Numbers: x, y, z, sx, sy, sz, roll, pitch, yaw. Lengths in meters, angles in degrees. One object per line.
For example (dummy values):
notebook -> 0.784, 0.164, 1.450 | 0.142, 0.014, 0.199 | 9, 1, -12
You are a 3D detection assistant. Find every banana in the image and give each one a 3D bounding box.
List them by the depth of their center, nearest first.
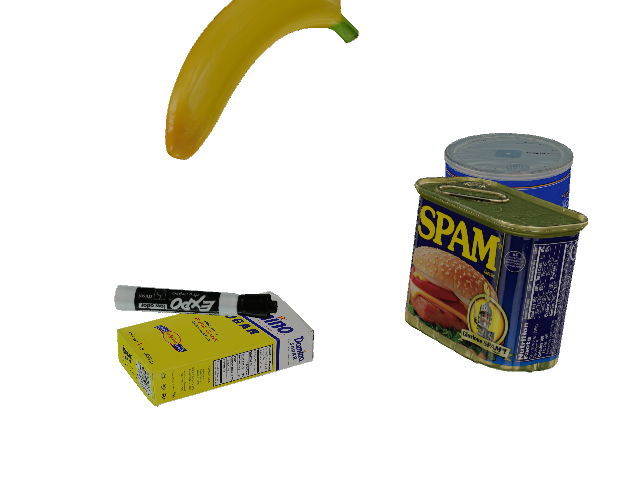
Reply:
banana -> -0.040, -0.127, 0.697 | 0.037, 0.069, 0.197 | -11, 23, 49

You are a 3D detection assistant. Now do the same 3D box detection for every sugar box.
sugar box -> -0.104, 0.104, 1.069 | 0.176, 0.048, 0.093 | -16, 33, -27

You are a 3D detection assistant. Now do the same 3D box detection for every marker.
marker -> -0.092, 0.046, 0.791 | 0.121, 0.020, 0.020 | 3, 0, 8

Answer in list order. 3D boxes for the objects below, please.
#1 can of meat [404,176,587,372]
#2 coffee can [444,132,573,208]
can of meat -> 0.093, 0.017, 0.593 | 0.057, 0.084, 0.102 | -5, 20, -32
coffee can -> 0.153, -0.008, 0.888 | 0.103, 0.140, 0.103 | -1, 23, 0
